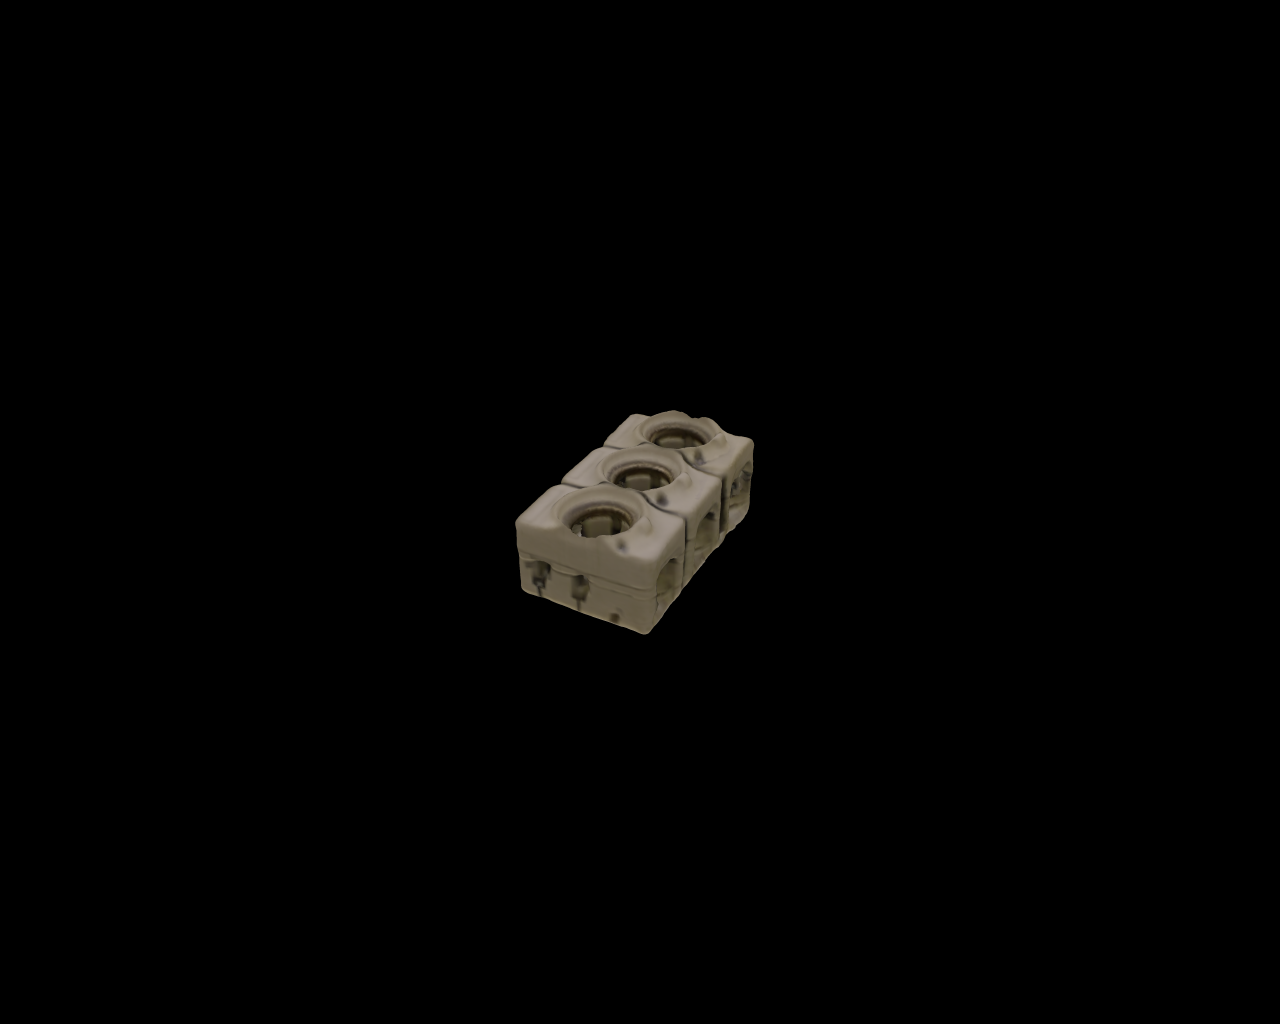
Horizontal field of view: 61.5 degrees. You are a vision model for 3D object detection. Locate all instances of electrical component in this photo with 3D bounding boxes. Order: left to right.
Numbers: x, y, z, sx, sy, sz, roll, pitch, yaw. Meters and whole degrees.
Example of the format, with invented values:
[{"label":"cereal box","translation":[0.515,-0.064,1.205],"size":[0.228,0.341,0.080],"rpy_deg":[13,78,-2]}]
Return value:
[{"label":"electrical component","translation":[0.001,-0.003,0.650],"size":[0.089,0.061,0.150],"rpy_deg":[16,37,22]}]
